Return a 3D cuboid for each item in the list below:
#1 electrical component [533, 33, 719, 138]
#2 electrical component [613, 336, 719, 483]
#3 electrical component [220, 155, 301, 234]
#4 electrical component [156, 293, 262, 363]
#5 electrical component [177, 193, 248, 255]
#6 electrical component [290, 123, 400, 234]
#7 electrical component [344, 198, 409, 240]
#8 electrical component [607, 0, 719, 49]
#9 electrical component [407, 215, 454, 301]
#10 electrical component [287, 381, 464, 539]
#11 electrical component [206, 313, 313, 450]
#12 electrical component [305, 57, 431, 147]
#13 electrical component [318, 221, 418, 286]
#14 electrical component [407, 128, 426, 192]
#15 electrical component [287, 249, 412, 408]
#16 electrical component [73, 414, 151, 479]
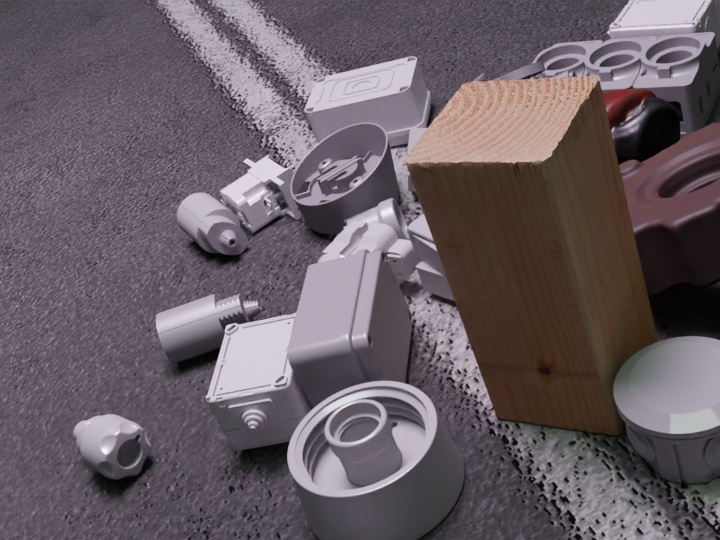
[{"bbox_3d":[0.231,-0.163,0.949,0.150,0.061,0.089,3,41,33],"label":"electrical component"},{"bbox_3d":[0.193,0.081,0.633,0.080,0.051,0.080,-15,34,10],"label":"electrical component"},{"bbox_3d":[-0.094,-0.070,1.020,0.064,0.042,0.081,-36,35,-15],"label":"electrical component"},{"bbox_3d":[-0.119,0.042,0.872,0.081,0.043,0.043,-19,33,4],"label":"electrical component"},{"bbox_3d":[-0.135,-0.039,0.997,0.043,0.043,0.081,-33,35,-16],"label":"electrical component"},{"bbox_3d":[-0.013,-0.080,0.967,0.099,0.064,0.099,-15,33,10],"label":"electrical component"},{"bbox_3d":[0.014,-0.034,0.911,0.046,0.040,0.040,-21,33,13],"label":"electrical component"},{"bbox_3d":[0.277,-0.213,0.994,0.096,0.061,0.061,6,42,35],"label":"electrical component"},{"bbox_3d":[0.079,-0.012,0.821,0.061,0.061,0.096,-36,36,-21],"label":"electrical component"},{"bbox_3d":[0.006,0.117,0.680,0.108,0.060,0.108,-15,34,10],"label":"electrical component"},{"bbox_3d":[-0.065,0.085,0.764,0.062,0.061,0.096,-12,34,15],"label":"electrical component"},{"bbox_3d":[0.010,-0.161,1.075,0.113,0.057,0.078,-10,35,18],"label":"electrical component"},{"bbox_3d":[0.000,0.000,0.853,0.078,0.058,0.057,8,41,40],"label":"electrical component"},{"bbox_3d":[0.071,-0.097,0.950,0.055,0.066,0.048,2,46,7],"label":"electrical component"},{"bbox_3d":[-0.004,0.047,0.769,0.057,0.078,0.113,-14,34,18],"label":"electrical component"},{"bbox_3d":[-0.187,0.127,0.791,0.062,0.043,0.043,13,46,42],"label":"electrical component"}]
